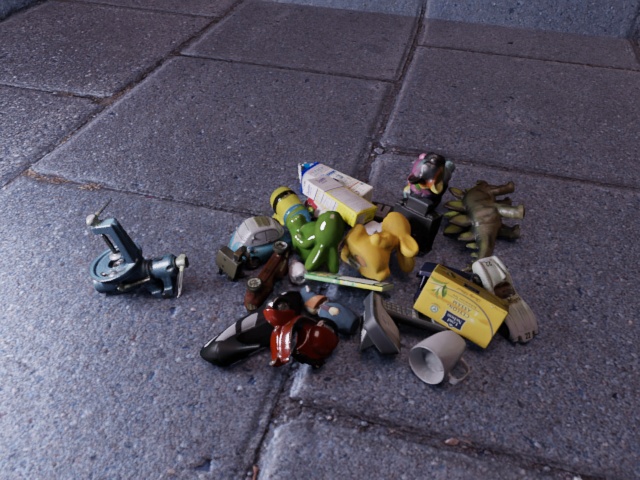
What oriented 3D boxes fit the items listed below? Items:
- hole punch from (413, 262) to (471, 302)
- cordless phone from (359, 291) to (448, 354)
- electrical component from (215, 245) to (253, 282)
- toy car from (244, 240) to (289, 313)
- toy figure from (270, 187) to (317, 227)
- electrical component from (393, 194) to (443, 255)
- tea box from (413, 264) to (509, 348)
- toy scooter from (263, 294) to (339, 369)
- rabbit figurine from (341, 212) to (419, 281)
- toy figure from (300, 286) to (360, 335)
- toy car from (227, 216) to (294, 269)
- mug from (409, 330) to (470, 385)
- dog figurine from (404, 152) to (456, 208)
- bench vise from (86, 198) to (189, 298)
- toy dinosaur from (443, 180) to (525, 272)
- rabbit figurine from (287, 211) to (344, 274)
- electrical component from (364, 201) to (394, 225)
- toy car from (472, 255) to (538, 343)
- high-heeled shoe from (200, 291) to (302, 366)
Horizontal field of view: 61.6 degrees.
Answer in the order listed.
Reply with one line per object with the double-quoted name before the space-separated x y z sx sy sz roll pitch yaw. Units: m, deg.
"hole punch" 0.281 0.093 1.218 0.142 0.092 0.116 14 38 19
"cordless phone" 0.176 0.181 1.100 0.184 0.088 0.147 13 21 0
"electrical component" -0.198 0.053 1.242 0.078 0.102 0.045 34 44 20
"toy car" -0.112 0.083 1.212 0.053 0.089 0.202 15 40 17
"toy figure" -0.065 -0.070 1.397 0.082 0.089 0.180 -12 39 -24
"electrical component" 0.237 -0.046 1.340 0.115 0.134 0.058 28 34 29
"tea box" 0.295 0.136 1.121 0.170 0.098 0.068 28 20 13
"toy scooter" -0.042 0.199 1.049 0.183 0.075 0.135 33 51 -28
"rabbit figurine" 0.154 0.004 1.243 0.163 0.121 0.173 33 59 23
"toy figure" 0.013 0.149 1.155 0.155 0.064 0.058 27 43 29
"toy car" -0.145 -0.006 1.308 0.162 0.102 0.109 -15 44 -17
"mug" 0.249 0.229 1.059 0.110 0.080 0.107 33 41 31
"dog figurine" 0.273 -0.142 1.388 0.109 0.191 0.219 25 25 10
"bench vise" -0.410 0.035 1.157 0.224 0.240 0.129 -6 42 16
"toy dinosaur" 0.420 -0.054 1.392 0.199 0.104 0.471 0 30 10
"rabbit figurine" -0.003 -0.004 1.232 0.121 0.170 0.159 7 72 -18
"electrical component" 0.169 -0.069 1.439 0.075 0.047 0.119 19 44 19
"toy car" 0.401 0.128 1.168 0.073 0.056 0.202 -14 64 -20
"high-heeled shoe" -0.139 0.182 1.129 0.145 0.086 0.249 -12 15 28
